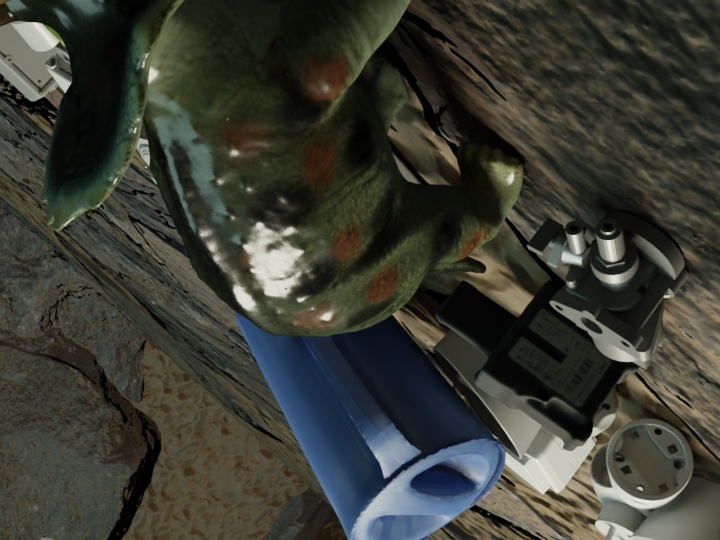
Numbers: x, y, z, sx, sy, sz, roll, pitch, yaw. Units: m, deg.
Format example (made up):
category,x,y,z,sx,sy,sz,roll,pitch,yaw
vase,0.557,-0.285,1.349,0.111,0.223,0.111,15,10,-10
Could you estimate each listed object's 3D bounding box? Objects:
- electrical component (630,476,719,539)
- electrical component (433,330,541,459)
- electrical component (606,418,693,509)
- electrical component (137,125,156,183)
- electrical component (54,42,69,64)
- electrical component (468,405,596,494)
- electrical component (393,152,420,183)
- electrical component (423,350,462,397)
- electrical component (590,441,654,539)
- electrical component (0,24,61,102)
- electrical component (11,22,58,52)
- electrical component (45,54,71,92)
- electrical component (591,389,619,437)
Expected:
category,x,y,z,sx,sy,sz,roll,pitch,yaw
electrical component,0.247,0.190,0.746,0.099,0.064,0.099,37,166,11
electrical component,0.096,0.081,0.781,0.099,0.064,0.099,39,179,1
electrical component,0.194,0.133,0.727,0.055,0.055,0.047,34,168,22
electrical component,-0.123,-0.099,0.764,0.080,0.080,0.051,29,158,37
electrical component,-0.182,-0.168,0.737,0.043,0.062,0.043,37,166,11
electrical component,0.128,0.127,0.861,0.096,0.061,0.061,26,161,42
electrical component,-0.012,-0.053,0.661,0.096,0.061,0.062,46,164,-24
electrical component,0.058,0.113,1.005,0.057,0.058,0.078,46,165,-13
electrical component,0.200,0.179,0.800,0.043,0.079,0.077,3,143,47
electrical component,-0.283,-0.190,0.924,0.096,0.061,0.061,45,165,-21
electrical component,-0.264,-0.210,0.859,0.040,0.040,0.078,28,161,38
electrical component,-0.184,-0.145,0.813,0.096,0.061,0.061,32,164,27
electrical component,0.151,0.094,0.737,0.043,0.043,0.062,37,166,11
